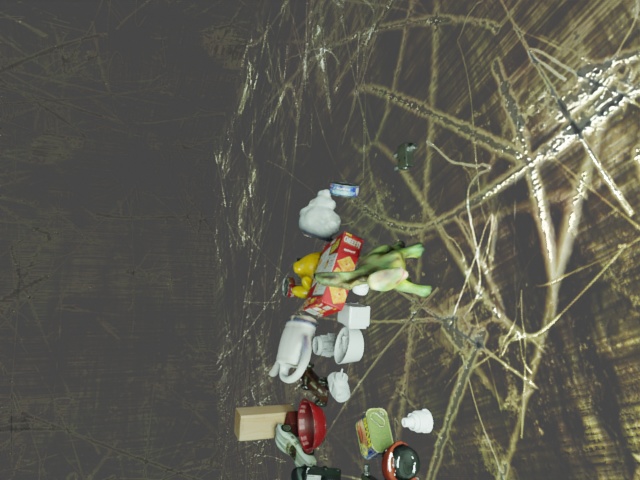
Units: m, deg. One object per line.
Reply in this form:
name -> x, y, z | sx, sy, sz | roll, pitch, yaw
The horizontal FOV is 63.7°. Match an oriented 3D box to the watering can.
watering can -> -0.097, 0.366, 1.736 | 0.343, 0.103, 0.228 | -32, 39, 64

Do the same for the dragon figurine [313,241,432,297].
dragon figurine -> 0.100, 0.067, 1.188 | 0.410, 0.243, 0.122 | -178, 87, -66

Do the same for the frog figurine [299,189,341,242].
frog figurine -> 0.005, -0.082, 1.624 | 0.138, 0.122, 0.159 | 17, 94, 35
